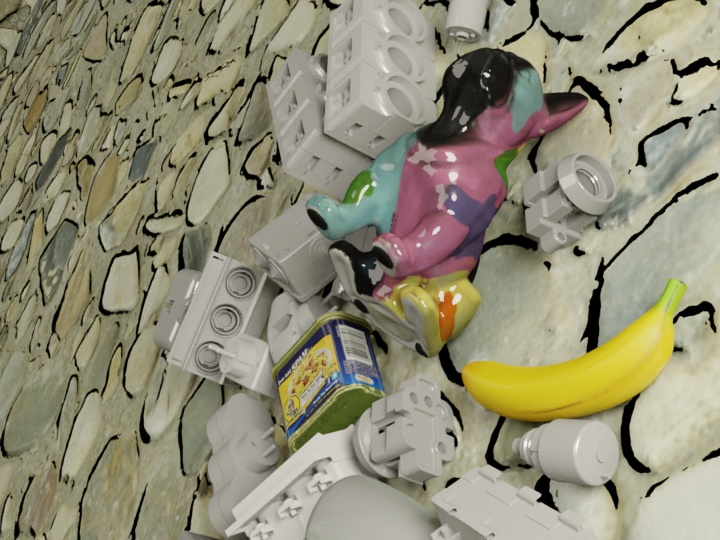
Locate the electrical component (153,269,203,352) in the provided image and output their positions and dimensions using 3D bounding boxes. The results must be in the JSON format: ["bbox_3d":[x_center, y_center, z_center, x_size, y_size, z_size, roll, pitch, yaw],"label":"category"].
[{"bbox_3d":[-0.183,0.050,1.193,0.059,0.054,0.095,9,78,58],"label":"electrical component"}]

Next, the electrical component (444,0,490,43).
[{"bbox_3d":[0.099,-0.240,0.975,0.044,0.044,0.065,-3,72,56],"label":"electrical component"}]

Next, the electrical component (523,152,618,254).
[{"bbox_3d":[0.149,-0.052,0.767,0.055,0.048,0.066,-42,38,47],"label":"electrical component"}]

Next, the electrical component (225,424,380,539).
[{"bbox_3d":[-0.041,0.186,0.869,0.121,0.079,0.063,-45,66,31],"label":"electrical component"}]

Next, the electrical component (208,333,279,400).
[{"bbox_3d":[-0.109,0.087,1.033,0.066,0.077,0.047,13,81,59],"label":"electrical component"}]

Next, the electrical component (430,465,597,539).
[{"bbox_3d":[0.099,0.172,0.661,0.079,0.063,0.121,-31,23,-21],"label":"electrical component"}]

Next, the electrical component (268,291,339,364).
[{"bbox_3d":[-0.046,0.050,0.995,0.079,0.043,0.077,-43,37,29],"label":"electrical component"}]

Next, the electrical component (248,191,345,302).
[{"bbox_3d":[-0.048,-0.025,1.009,0.100,0.048,0.100,-38,29,-11],"label":"electrical component"}]

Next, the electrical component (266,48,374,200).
[{"bbox_3d":[-0.031,-0.145,1.059,0.061,0.089,0.150,-48,36,27],"label":"electrical component"}]

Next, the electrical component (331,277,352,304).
[{"bbox_3d":[0.000,0.000,0.967,0.035,0.035,0.061,17,82,59],"label":"electrical component"}]

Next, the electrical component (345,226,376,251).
[{"bbox_3d":[0.026,-0.033,0.931,0.059,0.054,0.095,-9,63,55],"label":"electrical component"}]

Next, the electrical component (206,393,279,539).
[{"bbox_3d":[-0.099,0.171,0.984,0.074,0.052,0.138,-43,38,32],"label":"electrical component"}]

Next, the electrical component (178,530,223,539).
[{"bbox_3d":[-0.153,0.292,0.987,0.056,0.050,0.089,22,88,58],"label":"electrical component"}]

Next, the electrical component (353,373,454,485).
[{"bbox_3d":[0.032,0.125,0.813,0.057,0.058,0.078,-31,45,40],"label":"electrical component"}]

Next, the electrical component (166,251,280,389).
[{"bbox_3d":[-0.140,0.051,1.116,0.063,0.079,0.121,-175,107,-81],"label":"electrical component"}]

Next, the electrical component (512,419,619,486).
[{"bbox_3d":[0.129,0.115,0.688,0.078,0.040,0.040,-7,64,55],"label":"electrical component"}]

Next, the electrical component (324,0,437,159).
[{"bbox_3d":[0.023,-0.183,1.003,0.062,0.089,0.150,-33,44,42],"label":"electrical component"}]
